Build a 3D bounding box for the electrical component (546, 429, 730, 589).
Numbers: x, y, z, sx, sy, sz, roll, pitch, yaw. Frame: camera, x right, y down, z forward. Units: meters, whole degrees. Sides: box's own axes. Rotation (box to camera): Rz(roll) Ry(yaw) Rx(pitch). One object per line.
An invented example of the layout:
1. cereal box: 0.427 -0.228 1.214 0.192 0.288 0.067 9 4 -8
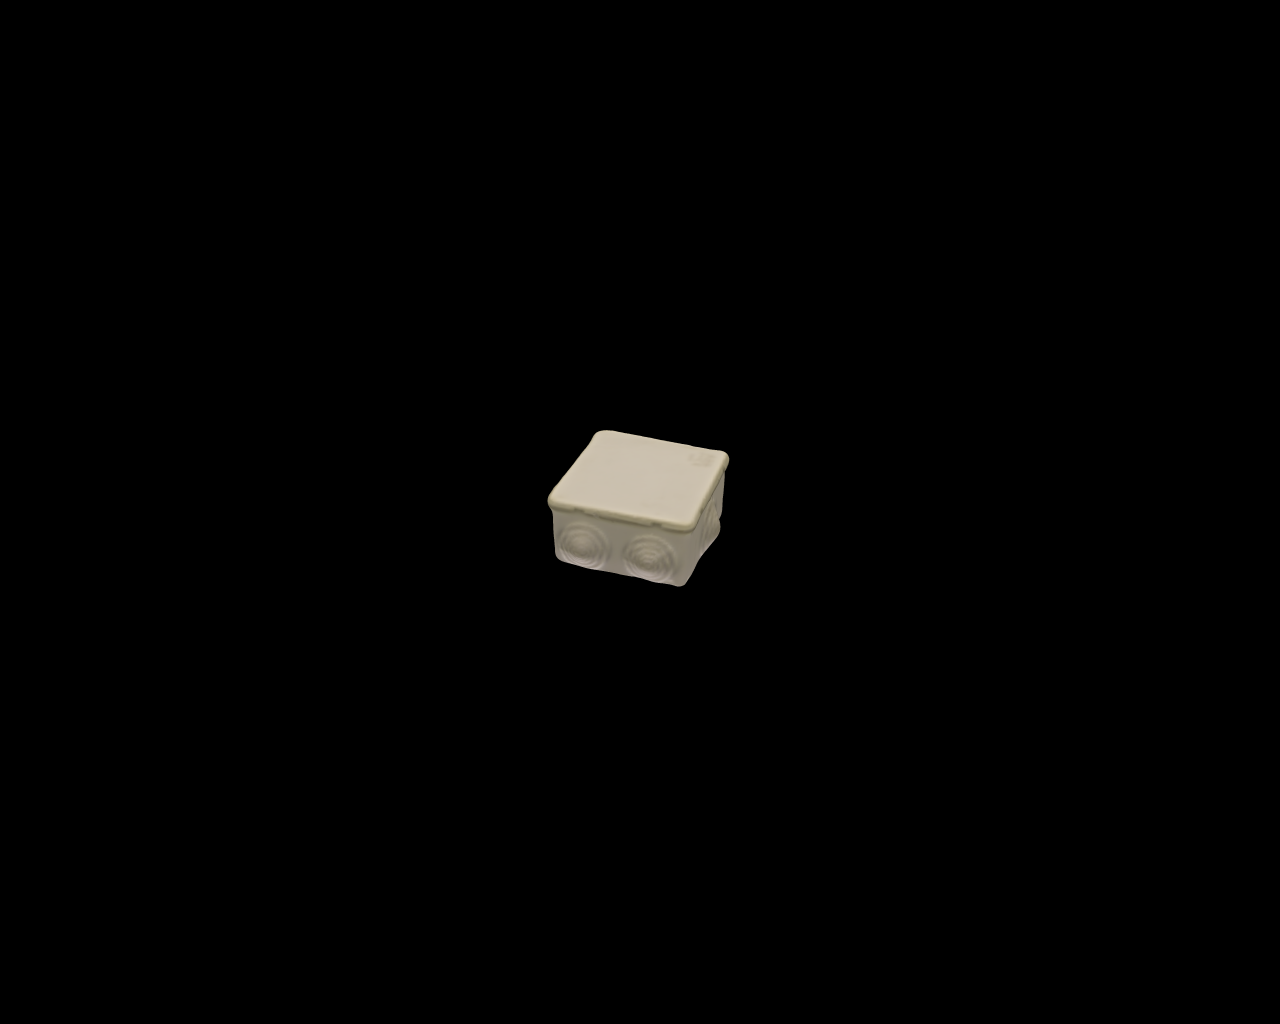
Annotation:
1. electrical component: 0.001 -0.003 0.650 0.100 0.048 0.100 11 36 16
